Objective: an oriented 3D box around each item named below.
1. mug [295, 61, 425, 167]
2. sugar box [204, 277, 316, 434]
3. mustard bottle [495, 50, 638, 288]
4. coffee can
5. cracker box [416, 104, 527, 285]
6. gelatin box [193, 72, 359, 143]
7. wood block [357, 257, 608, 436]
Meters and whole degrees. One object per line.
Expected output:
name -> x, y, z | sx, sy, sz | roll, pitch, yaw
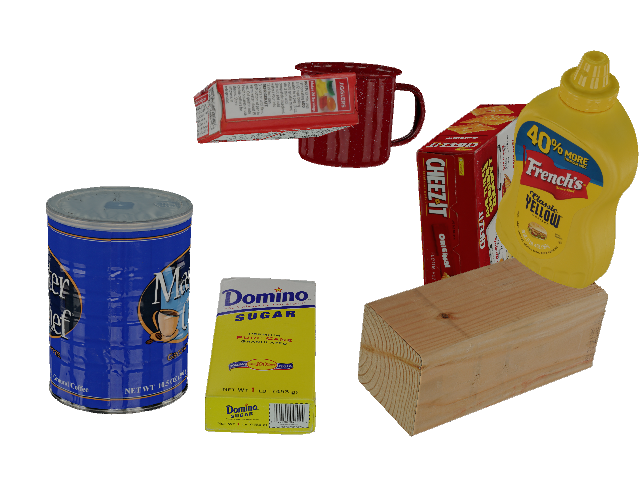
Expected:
mug -> 0.034, -0.110, 0.935 | 0.117, 0.081, 0.093 | 0, 16, -11
sugar box -> -0.050, 0.098, 0.952 | 0.093, 0.048, 0.176 | 2, 34, -2
mustard bottle -> 0.188, -0.058, 0.802 | 0.058, 0.192, 0.096 | -30, 52, -30
coffee can -> -0.145, 0.040, 0.773 | 0.103, 0.140, 0.103 | 3, 16, -1
cracker box -> 0.172, -0.046, 1.151 | 0.072, 0.164, 0.213 | 3, 20, 26
gelatin box -> -0.026, -0.071, 0.574 | 0.073, 0.030, 0.089 | -5, 3, -13
wood block -> 0.146, 0.087, 0.966 | 0.205, 0.090, 0.091 | -15, 36, -26
